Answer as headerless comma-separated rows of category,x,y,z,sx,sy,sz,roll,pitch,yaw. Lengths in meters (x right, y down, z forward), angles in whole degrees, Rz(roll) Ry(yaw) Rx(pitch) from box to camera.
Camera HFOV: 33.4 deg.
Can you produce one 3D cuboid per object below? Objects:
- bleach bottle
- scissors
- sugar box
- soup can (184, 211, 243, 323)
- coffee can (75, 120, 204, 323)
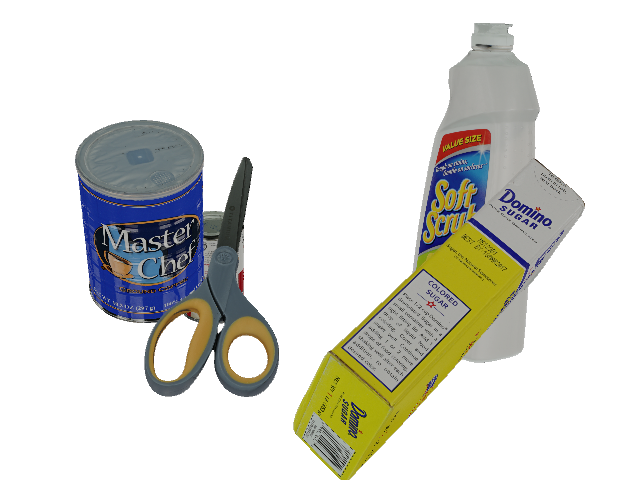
bleach bottle,0.118,-0.040,0.821,0.067,0.251,0.103,-7,16,-34
scissors,-0.051,0.027,0.735,0.096,0.201,0.016,21,-35,10
sugar box,0.064,0.039,0.555,0.176,0.048,0.093,-38,-17,-32
soup can,-0.115,0.028,1.130,0.068,0.102,0.068,2,24,-1
coffee can,-0.149,-0.016,0.902,0.103,0.140,0.103,2,40,-2
